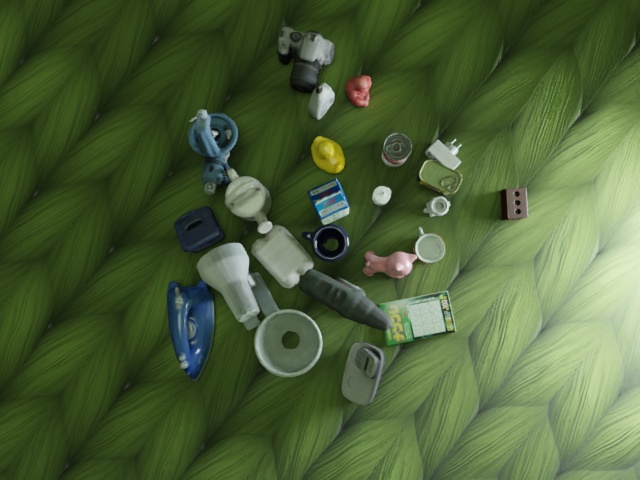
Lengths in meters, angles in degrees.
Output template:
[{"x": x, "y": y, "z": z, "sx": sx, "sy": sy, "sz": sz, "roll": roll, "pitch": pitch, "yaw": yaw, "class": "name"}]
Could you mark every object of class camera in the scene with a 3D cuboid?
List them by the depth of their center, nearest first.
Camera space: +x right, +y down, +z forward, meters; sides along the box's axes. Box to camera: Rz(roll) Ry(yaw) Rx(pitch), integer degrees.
[{"x": -0.046, "y": -0.453, "z": 1.445, "sx": 0.143, "sy": 0.101, "sz": 0.137, "roll": 16, "pitch": 88, "yaw": 2, "class": "camera"}]

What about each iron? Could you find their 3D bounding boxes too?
[{"x": -0.327, "y": 0.228, "z": 1.403, "sx": 0.118, "sy": 0.141, "sz": 0.258, "roll": -4, "pitch": 87, "yaw": 2, "class": "iron"}]

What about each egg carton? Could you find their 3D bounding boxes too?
[{"x": -0.093, "y": 0.041, "z": 1.440, "sx": 0.107, "sy": 0.069, "sz": 0.150, "roll": -44, "pitch": 87, "yaw": 0, "class": "egg carton"}]

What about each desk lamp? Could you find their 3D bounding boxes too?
[{"x": -0.190, "y": 0.115, "z": 1.368, "sx": 0.118, "sy": 0.213, "sz": 0.203, "roll": -30, "pitch": 87, "yaw": 0, "class": "desk lamp"}]

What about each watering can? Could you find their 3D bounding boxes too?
[{"x": -0.172, "y": -0.098, "z": 1.386, "sx": 0.173, "sy": 0.194, "sz": 0.101, "roll": 35, "pitch": 89, "yaw": 3, "class": "watering can"}]

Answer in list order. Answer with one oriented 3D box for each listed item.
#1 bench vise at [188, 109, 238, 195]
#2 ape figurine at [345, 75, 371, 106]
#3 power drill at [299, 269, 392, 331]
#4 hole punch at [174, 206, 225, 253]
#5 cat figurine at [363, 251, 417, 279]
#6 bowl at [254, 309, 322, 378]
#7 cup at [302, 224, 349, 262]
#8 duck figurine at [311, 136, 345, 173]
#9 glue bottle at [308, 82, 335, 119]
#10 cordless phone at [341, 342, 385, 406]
[{"x": -0.253, "y": -0.223, "z": 1.381, "sx": 0.121, "sy": 0.220, "sz": 0.207, "roll": -15, "pitch": 87, "yaw": 1, "class": "bench vise"}, {"x": 0.101, "y": -0.385, "z": 1.442, "sx": 0.076, "sy": 0.092, "sz": 0.078, "roll": 41, "pitch": 89, "yaw": 3, "class": "ape figurine"}, {"x": 0.062, "y": 0.141, "z": 1.362, "sx": 0.229, "sy": 0.208, "sz": 0.076, "roll": 27, "pitch": 89, "yaw": 3, "class": "power drill"}, {"x": -0.309, "y": -0.027, "z": 1.439, "sx": 0.108, "sy": 0.091, "sz": 0.101, "roll": -28, "pitch": 87, "yaw": 0, "class": "hole punch"}, {"x": 0.170, "y": 0.060, "z": 1.407, "sx": 0.127, "sy": 0.118, "sz": 0.067, "roll": 2, "pitch": 87, "yaw": 2, "class": "cat figurine"}, {"x": -0.077, "y": 0.253, "z": 1.428, "sx": 0.167, "sy": 0.075, "sz": 0.167, "roll": 0, "pitch": 87, "yaw": 2, "class": "bowl"}, {"x": 0.013, "y": 0.005, "z": 1.426, "sx": 0.117, "sy": 0.095, "sz": 0.092, "roll": 16, "pitch": 88, "yaw": 3, "class": "cup"}, {"x": 0.020, "y": -0.218, "z": 1.440, "sx": 0.077, "sy": 0.086, "sz": 0.104, "roll": -38, "pitch": 87, "yaw": 0, "class": "duck figurine"}, {"x": 0.002, "y": -0.351, "z": 1.403, "sx": 0.037, "sy": 0.173, "sz": 0.078, "roll": 38, "pitch": 89, "yaw": 3, "class": "glue bottle"}, {"x": 0.106, "y": 0.327, "z": 1.364, "sx": 0.094, "sy": 0.185, "sz": 0.148, "roll": 12, "pitch": 88, "yaw": 3, "class": "cordless phone"}]
